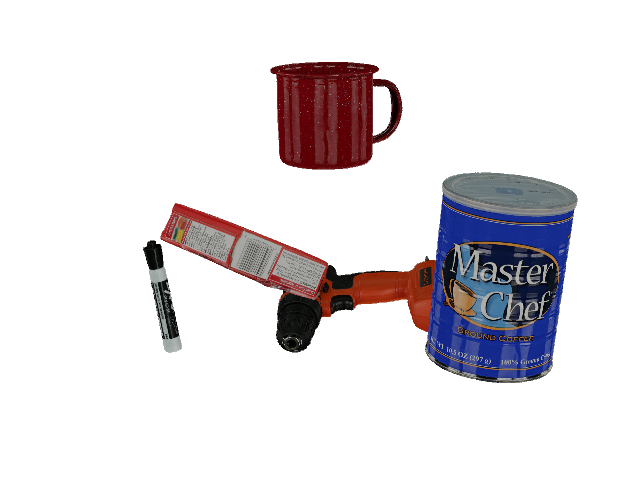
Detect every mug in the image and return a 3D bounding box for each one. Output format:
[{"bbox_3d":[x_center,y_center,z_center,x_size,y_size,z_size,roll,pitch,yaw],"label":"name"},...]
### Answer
[{"bbox_3d":[0.015,-0.109,0.922,0.117,0.081,0.093,-7,17,-20],"label":"mug"}]

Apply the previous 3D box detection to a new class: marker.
[{"bbox_3d":[-0.165,0.058,1.115,0.020,0.121,0.020,-8,17,2],"label":"marker"}]

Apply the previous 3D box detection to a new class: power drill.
[{"bbox_3d":[0.045,0.072,1.238,0.188,0.057,0.184,0,27,6],"label":"power drill"}]

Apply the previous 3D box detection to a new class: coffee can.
[{"bbox_3d":[0.140,0.027,0.837,0.103,0.140,0.103,4,17,-1],"label":"coffee can"}]

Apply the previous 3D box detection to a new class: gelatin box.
[{"bbox_3d":[-0.050,0.008,0.711,0.073,0.030,0.089,21,-2,43],"label":"gelatin box"}]
